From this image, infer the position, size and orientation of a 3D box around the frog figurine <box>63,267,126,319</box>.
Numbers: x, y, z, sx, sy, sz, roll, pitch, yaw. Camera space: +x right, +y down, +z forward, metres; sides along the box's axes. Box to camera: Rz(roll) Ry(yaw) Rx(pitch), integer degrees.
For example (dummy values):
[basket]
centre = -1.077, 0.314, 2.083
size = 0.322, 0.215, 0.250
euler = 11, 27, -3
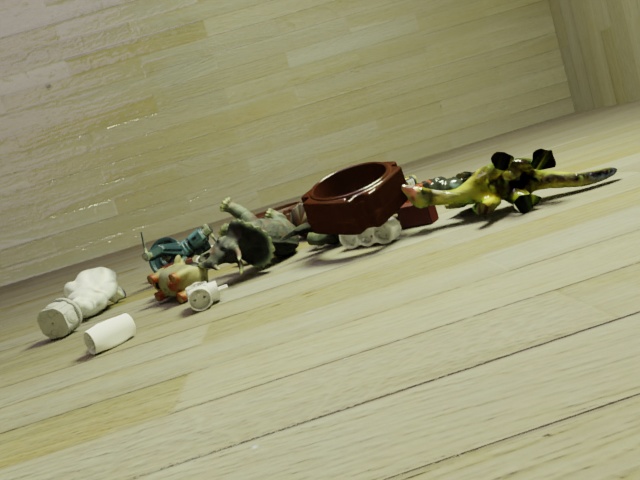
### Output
[frog figurine]
centre = -0.578, 0.130, 1.287
size = 0.137, 0.123, 0.159
euler = 4, -1, 7

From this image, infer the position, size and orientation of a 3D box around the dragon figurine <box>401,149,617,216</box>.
[dragon figurine]
centre = 0.377, -0.110, 1.092
size = 0.411, 0.122, 0.242
euler = -3, -1, -12

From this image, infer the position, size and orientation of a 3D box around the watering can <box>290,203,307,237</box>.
[watering can]
centre = 0.005, -0.078, 1.544
size = 0.227, 0.104, 0.342
euler = -31, -4, -32
